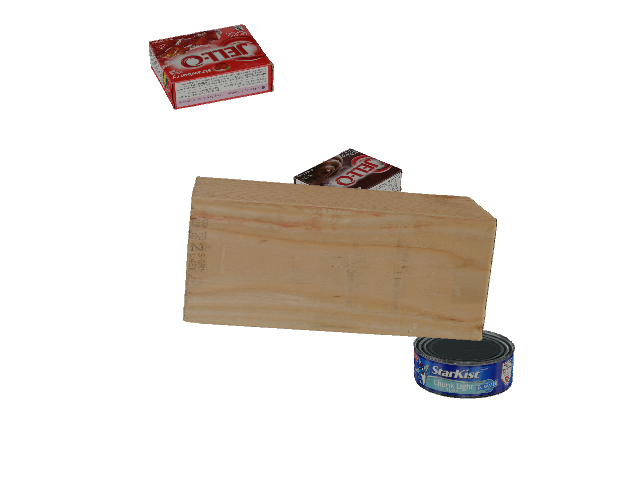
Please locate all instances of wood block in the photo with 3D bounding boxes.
[{"bbox_3d":[0.010,0.012,0.761,0.206,0.090,0.091,4,11,-5],"label":"wood block"}]

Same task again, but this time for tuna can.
[{"bbox_3d":[0.122,0.104,0.913,0.086,0.034,0.086,-1,14,0],"label":"tuna can"}]

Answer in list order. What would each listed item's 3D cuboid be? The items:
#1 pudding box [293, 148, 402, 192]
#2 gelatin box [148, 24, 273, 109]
[{"bbox_3d":[0.036,-0.072,1.363,0.090,0.039,0.113,25,42,37],"label":"pudding box"},{"bbox_3d":[-0.092,-0.147,0.896,0.089,0.030,0.073,-14,41,-16],"label":"gelatin box"}]
